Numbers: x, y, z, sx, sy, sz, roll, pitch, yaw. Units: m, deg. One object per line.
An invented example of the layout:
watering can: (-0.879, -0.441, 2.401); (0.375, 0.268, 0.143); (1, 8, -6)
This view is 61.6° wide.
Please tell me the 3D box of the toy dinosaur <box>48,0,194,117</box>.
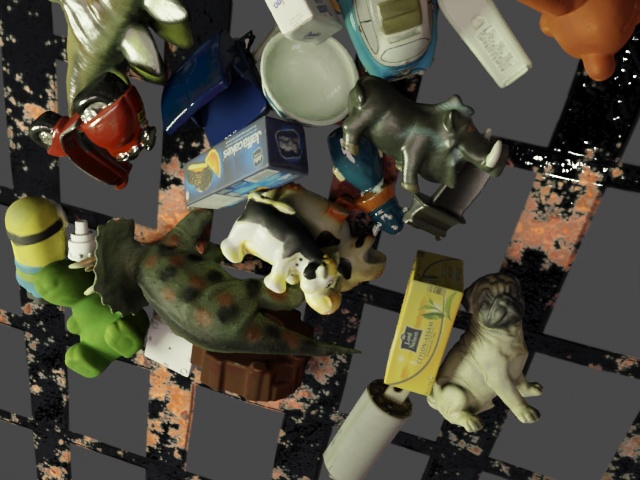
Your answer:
toy dinosaur: (-0.256, -0.283, 0.653); (0.198, 0.105, 0.471); (35, 128, -7)

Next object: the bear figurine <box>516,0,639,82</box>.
bear figurine: (0.234, -0.257, 0.549); (0.195, 0.132, 0.120); (33, 83, -34)

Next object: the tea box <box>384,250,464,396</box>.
tea box: (0.141, 0.111, 0.731); (0.068, 0.098, 0.169); (15, 118, 7)

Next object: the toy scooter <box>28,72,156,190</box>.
toy scooter: (-0.275, -0.127, 0.692); (0.184, 0.075, 0.135); (-16, 128, 32)

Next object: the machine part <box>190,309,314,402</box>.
machine part: (-0.094, 0.147, 0.765); (0.179, 0.179, 0.056); (14, 118, 8)

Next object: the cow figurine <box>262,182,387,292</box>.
cow figurine: (-0.001, -0.002, 0.723); (0.195, 0.085, 0.127); (27, 118, 4)

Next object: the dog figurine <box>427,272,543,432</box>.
dog figurine: (0.209, 0.146, 0.741); (0.172, 0.121, 0.190); (-17, 94, 17)

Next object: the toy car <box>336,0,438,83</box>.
toy car: (0.075, -0.247, 0.576); (0.109, 0.103, 0.161); (-13, 110, 5)

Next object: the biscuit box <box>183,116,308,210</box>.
biscuit box: (-0.098, -0.089, 0.664); (0.203, 0.059, 0.062); (-15, 76, 48)

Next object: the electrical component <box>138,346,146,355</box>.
electrical component: (-0.325, 0.152, 0.907); (0.094, 0.021, 0.063); (43, 116, -6)

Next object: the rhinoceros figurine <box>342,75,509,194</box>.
rhinoceros figurine: (0.115, -0.117, 0.602); (0.190, 0.073, 0.112); (25, 114, -4)

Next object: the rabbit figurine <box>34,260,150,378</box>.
rabbit figurine: (-0.337, 0.088, 0.806); (0.121, 0.159, 0.170); (-27, 114, 22)

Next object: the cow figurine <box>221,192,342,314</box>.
cow figurine: (-0.032, 0.015, 0.661); (0.167, 0.068, 0.098); (34, 112, 5)

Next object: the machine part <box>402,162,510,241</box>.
machine part: (0.168, -0.062, 0.669); (0.084, 0.039, 0.139); (27, 114, -27)

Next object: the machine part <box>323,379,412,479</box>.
machine part: (0.073, 0.302, 0.844); (0.079, 0.079, 0.243); (28, 118, 1)

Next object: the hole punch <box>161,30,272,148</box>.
hole punch: (-0.138, -0.187, 0.655); (0.142, 0.092, 0.116); (-33, 71, 29)

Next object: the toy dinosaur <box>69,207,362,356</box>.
toy dinosaur: (-0.153, 0.075, 0.710); (0.405, 0.192, 0.131); (31, 139, 20)

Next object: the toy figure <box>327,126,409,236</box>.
toy figure: (0.064, -0.075, 0.690); (0.064, 0.058, 0.154); (-20, 112, 28)

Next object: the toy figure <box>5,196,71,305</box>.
toy figure: (-0.437, 0.019, 0.838); (0.082, 0.089, 0.180); (13, 114, 1)
